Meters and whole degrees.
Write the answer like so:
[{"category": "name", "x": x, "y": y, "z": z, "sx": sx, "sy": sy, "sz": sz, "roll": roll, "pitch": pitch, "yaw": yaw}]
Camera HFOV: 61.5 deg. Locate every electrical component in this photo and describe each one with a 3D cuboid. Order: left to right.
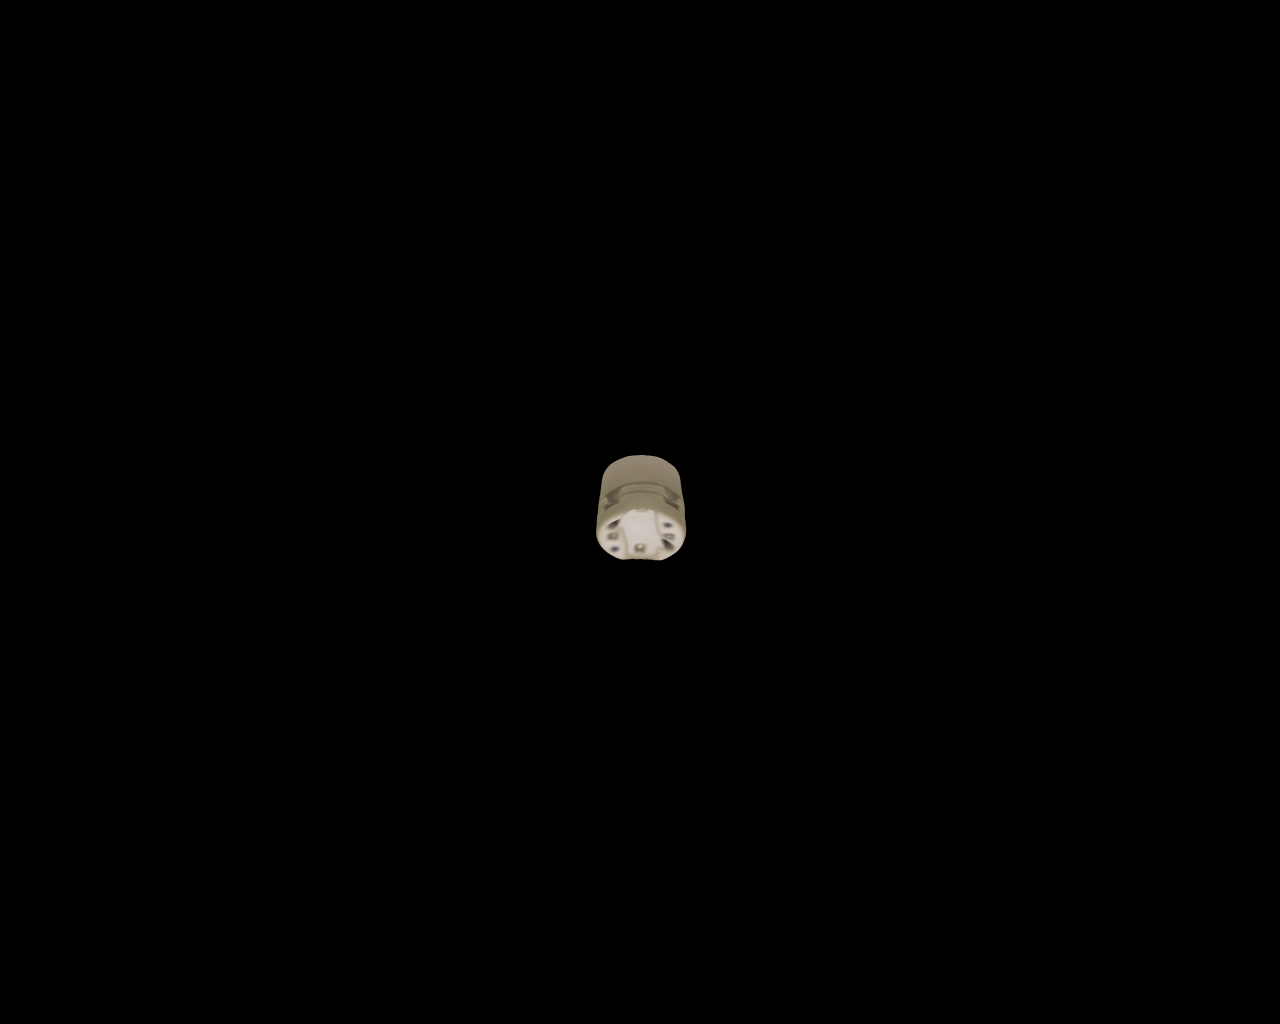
[{"category": "electrical component", "x": 0.001, "y": -0.003, "z": 0.650, "sx": 0.055, "sy": 0.047, "sz": 0.055, "roll": 0, "pitch": -39, "yaw": 0}]
